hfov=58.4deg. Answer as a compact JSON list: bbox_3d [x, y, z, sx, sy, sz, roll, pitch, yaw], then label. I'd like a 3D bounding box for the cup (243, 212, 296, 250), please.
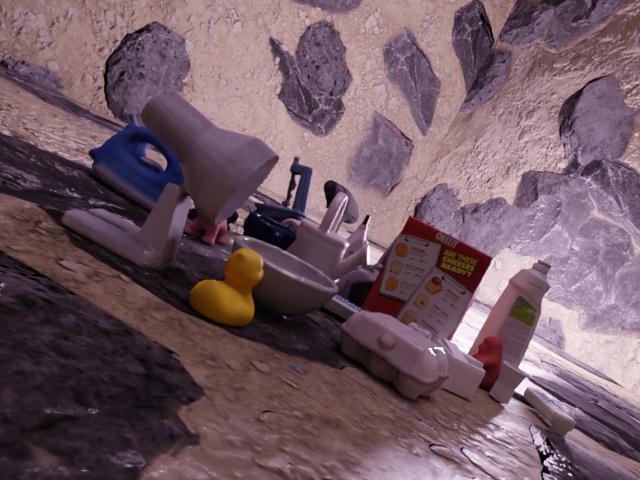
[{"bbox_3d":[-0.097,0.014,0.989,0.092,0.095,0.117,25,6,-19],"label":"cup"}]

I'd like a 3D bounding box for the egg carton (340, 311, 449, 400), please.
[{"bbox_3d":[0.101,0.153,0.782,0.150,0.069,0.108,30,6,29],"label":"egg carton"}]

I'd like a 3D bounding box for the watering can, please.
[{"bbox_3d":[0.010,0.004,1.072,0.173,0.194,0.101,26,6,-12],"label":"watering can"}]

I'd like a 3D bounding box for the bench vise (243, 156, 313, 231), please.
[{"bbox_3d":[-0.048,-0.065,1.293,0.207,0.220,0.122,28,6,7],"label":"bench vise"}]

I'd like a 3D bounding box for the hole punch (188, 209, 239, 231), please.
[{"bbox_3d":[-0.220,-0.074,1.227,0.101,0.091,0.108,27,6,-4],"label":"hole punch"}]

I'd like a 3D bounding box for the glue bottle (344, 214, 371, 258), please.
[{"bbox_3d":[0.084,0.015,1.428,0.078,0.173,0.037,23,7,-36],"label":"glue bottle"}]

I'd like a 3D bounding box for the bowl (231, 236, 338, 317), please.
[{"bbox_3d":[-0.062,0.062,0.820,0.167,0.075,0.167,27,6,-3],"label":"bowl"}]

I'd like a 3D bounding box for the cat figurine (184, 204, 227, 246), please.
[{"bbox_3d":[-0.191,-0.054,1.047,0.067,0.118,0.128,28,6,4],"label":"cat figurine"}]

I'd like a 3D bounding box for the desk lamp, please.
[{"bbox_3d":[-0.183,-0.070,0.734,0.203,0.213,0.118,27,6,2],"label":"desk lamp"}]

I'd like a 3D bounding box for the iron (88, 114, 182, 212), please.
[{"bbox_3d":[-0.321,-0.141,1.105,0.257,0.141,0.119,30,6,27],"label":"iron"}]

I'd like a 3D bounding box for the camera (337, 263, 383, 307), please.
[{"bbox_3d":[0.122,0.109,1.123,0.136,0.101,0.144,32,7,41],"label":"camera"}]

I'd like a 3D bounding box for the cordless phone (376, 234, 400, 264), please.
[{"bbox_3d":[0.155,0.054,1.341,0.094,0.185,0.147,27,6,1],"label":"cordless phone"}]

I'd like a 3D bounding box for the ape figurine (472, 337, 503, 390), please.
[{"bbox_3d":[0.297,0.215,1.028,0.076,0.092,0.078,31,7,34],"label":"ape figurine"}]

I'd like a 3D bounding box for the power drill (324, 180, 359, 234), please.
[{"bbox_3d":[0.027,-0.045,1.520,0.075,0.208,0.230,29,6,22],"label":"power drill"}]

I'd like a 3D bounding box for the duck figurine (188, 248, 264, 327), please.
[{"bbox_3d":[-0.102,0.050,0.680,0.077,0.086,0.105,29,6,21],"label":"duck figurine"}]
